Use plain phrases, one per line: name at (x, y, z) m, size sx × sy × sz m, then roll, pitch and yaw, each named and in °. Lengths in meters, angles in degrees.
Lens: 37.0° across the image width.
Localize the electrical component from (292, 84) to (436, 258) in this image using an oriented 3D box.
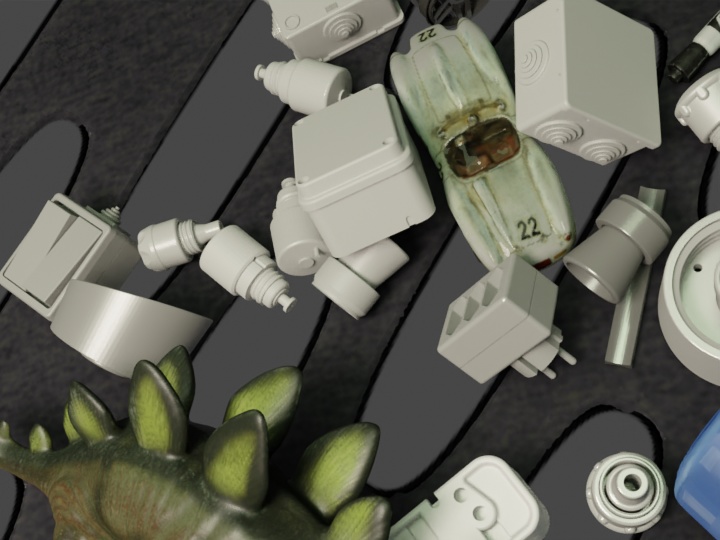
electrical component at (-0.001, -0.069, 0.720) m, size 0.078 × 0.057 × 0.113 m, roll -24°, pitch 29°, yaw 9°

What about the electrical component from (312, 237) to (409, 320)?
electrical component at (0.000, 0.000, 0.732) m, size 0.045 × 0.045 × 0.055 m, roll 37°, pitch 86°, yaw 25°

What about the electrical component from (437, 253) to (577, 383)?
electrical component at (0.101, 0.042, 0.677) m, size 0.066 × 0.077 × 0.047 m, roll -43°, pitch 16°, yaw 38°

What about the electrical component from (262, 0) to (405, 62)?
electrical component at (-0.026, -0.212, 0.812) m, size 0.100 × 0.048 × 0.099 m, roll -26°, pitch 66°, yaw 8°

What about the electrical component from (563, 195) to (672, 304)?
electrical component at (0.162, -0.013, 0.674) m, size 0.045 × 0.045 × 0.055 m, roll 39°, pitch 86°, yaw 25°

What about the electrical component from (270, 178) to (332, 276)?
electrical component at (-0.044, -0.032, 0.761) m, size 0.040 × 0.040 × 0.078 m, roll -21°, pitch 54°, yaw 10°

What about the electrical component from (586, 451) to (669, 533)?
electrical component at (0.157, 0.127, 0.627) m, size 0.048 × 0.062 × 0.048 m, roll -3°, pitch 72°, yaw 9°

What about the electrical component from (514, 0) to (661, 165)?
electrical component at (0.146, -0.123, 0.700) m, size 0.048 × 0.100 × 0.099 m, roll -24°, pitch 58°, yaw 50°

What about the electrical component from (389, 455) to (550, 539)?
electrical component at (0.064, 0.161, 0.648) m, size 0.095 × 0.059 × 0.053 m, roll -39°, pitch 65°, yaw 2°

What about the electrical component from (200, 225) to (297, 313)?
electrical component at (-0.077, 0.002, 0.759) m, size 0.078 × 0.040 × 0.040 m, roll 38°, pitch 86°, yaw 16°

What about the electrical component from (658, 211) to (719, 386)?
electrical component at (0.233, 0.013, 0.644) m, size 0.108 × 0.060 × 0.108 m, roll -6°, pitch 70°, yaw 16°

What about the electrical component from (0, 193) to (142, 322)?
electrical component at (-0.211, -0.010, 0.795) m, size 0.062 × 0.061 × 0.096 m, roll 31°, pitch 83°, yaw 25°

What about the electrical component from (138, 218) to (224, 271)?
electrical component at (-0.130, -0.022, 0.788) m, size 0.061 × 0.035 × 0.035 m, roll -17°, pitch 67°, yaw 9°

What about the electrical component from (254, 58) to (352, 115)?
electrical component at (-0.042, -0.137, 0.796) m, size 0.078 × 0.040 × 0.040 m, roll 20°, pitch 79°, yaw 23°

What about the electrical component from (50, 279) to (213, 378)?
electrical component at (-0.160, 0.038, 0.744) m, size 0.099 × 0.099 × 0.064 m, roll 28°, pitch 88°, yaw 24°

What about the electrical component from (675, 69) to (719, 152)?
electrical component at (0.237, -0.095, 0.690) m, size 0.048 × 0.048 × 0.062 m, roll -34°, pitch 72°, yaw 4°
